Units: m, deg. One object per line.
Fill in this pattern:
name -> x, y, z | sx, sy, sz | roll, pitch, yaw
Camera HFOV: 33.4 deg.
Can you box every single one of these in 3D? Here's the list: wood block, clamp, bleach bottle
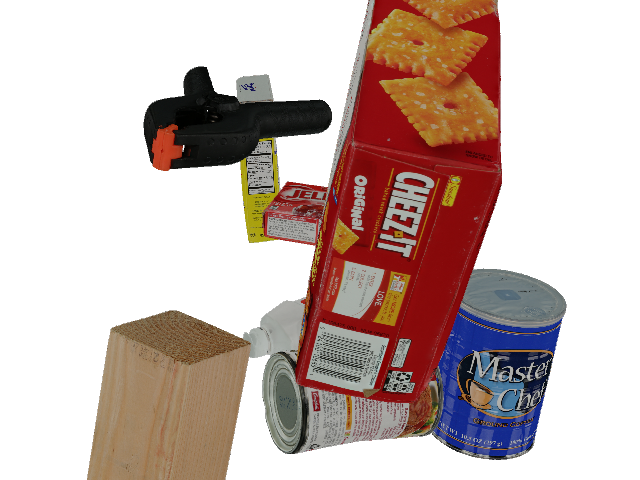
wood block -> -0.137, 0.177, 0.929 | 0.090, 0.206, 0.090 | 20, 18, 28
clamp -> -0.080, -0.089, 0.759 | 0.120, 0.039, 0.171 | 16, 22, 25
bleach bottle -> 0.038, 0.089, 1.182 | 0.250, 0.068, 0.103 | -13, 31, -25

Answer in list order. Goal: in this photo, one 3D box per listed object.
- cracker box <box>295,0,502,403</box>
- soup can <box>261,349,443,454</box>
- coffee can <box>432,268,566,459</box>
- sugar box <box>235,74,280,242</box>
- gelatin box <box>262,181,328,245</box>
cracker box -> 0.045, -0.049, 0.553 | 0.072, 0.164, 0.213 | 12, 44, 0
soup can -> 0.020, 0.102, 0.706 | 0.102, 0.068, 0.069 | -3, 1, -25
coffee can -> 0.156, 0.110, 0.961 | 0.103, 0.140, 0.103 | 6, 23, -3
sugar box -> -0.073, -0.096, 1.247 | 0.048, 0.176, 0.093 | -7, 26, -3
gelatin box -> 0.000, -0.023, 0.954 | 0.089, 0.030, 0.073 | 9, 26, 13
